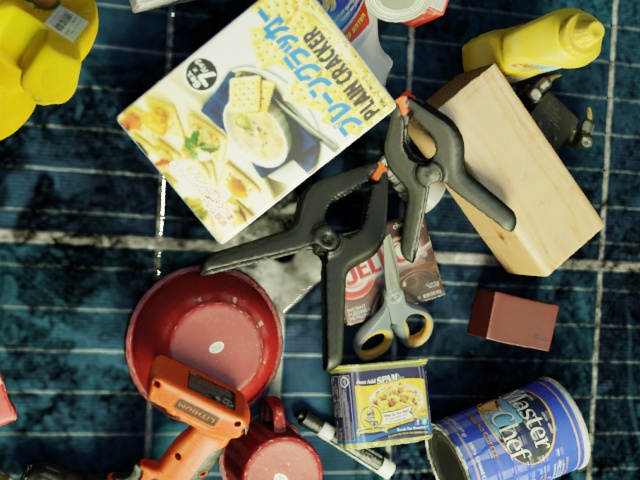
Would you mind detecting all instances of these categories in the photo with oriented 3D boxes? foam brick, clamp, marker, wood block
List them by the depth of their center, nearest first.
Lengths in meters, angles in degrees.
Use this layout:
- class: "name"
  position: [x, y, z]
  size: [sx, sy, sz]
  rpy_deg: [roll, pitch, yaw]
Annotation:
- class: "clamp"
  position: [-0.007, 0.001, 1.048]
  size: [0.164, 0.036, 0.210]
  rpy_deg: [32, 72, -6]
- class: "clamp"
  position: [0.104, -0.060, 1.052]
  size: [0.120, 0.039, 0.171]
  rpy_deg: [-28, 97, 16]
- class: "marker"
  position: [0.026, 0.211, 1.108]
  size: [0.121, 0.020, 0.020]
  rpy_deg: [34, 82, -15]
- class: "wood block"
  position: [0.189, -0.070, 1.114]
  size: [0.090, 0.091, 0.206]
  rpy_deg: [-39, 102, -13]
- class: "foam brick"
  position: [0.206, 0.085, 1.143]
  size: [0.078, 0.051, 0.053]
  rpy_deg: [13, 89, -16]

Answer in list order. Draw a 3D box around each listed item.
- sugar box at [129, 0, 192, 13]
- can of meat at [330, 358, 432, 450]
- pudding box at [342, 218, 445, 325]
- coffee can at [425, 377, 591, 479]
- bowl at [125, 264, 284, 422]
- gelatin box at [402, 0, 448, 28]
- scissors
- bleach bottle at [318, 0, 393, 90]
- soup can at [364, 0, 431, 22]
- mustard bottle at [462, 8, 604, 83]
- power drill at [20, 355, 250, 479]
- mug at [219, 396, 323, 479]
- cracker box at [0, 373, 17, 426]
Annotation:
- class: "sugar box"
  position: [-0.157, -0.317, 1.027]
  size: [0.093, 0.048, 0.176]
  rpy_deg: [-17, 95, -17]
- class: "can of meat"
  position: [0.063, 0.166, 1.089]
  size: [0.102, 0.058, 0.084]
  rpy_deg: [-3, 82, -22]
- class: "pudding box"
  position: [0.063, 0.029, 1.104]
  size: [0.113, 0.039, 0.090]
  rpy_deg: [-17, 95, -16]
- class: "coffee can"
  position: [0.194, 0.215, 1.116]
  size: [0.140, 0.103, 0.103]
  rpy_deg: [-19, 97, -16]
- class: "bowl"
  position: [-0.107, 0.105, 1.047]
  size: [0.162, 0.055, 0.162]
  rpy_deg: [0, 91, -17]
- class: "gelatin box"
  position: [0.112, -0.268, 1.095]
  size: [0.030, 0.073, 0.089]
  rpy_deg: [20, 86, -18]
- class: "scissors"
  position: [0.058, 0.066, 1.055]
  size: [0.096, 0.016, 0.201]
  rpy_deg: [-31, 143, 4]
- class: "bleach bottle"
  position: [0.011, -0.246, 1.072]
  size: [0.102, 0.068, 0.251]
  rpy_deg: [-33, 104, -20]
- class: "soup can"
  position: [0.075, -0.274, 1.047]
  size: [0.068, 0.069, 0.102]
  rpy_deg: [11, 57, -17]
- class: "mustard bottle"
  position: [0.224, -0.195, 1.068]
  size: [0.096, 0.192, 0.058]
  rpy_deg: [-5, 93, -18]
- class: "power drill"
  position: [-0.165, 0.203, 1.003]
  size: [0.184, 0.057, 0.188]
  rpy_deg: [26, 108, -16]
- class: "mug"
  position: [-0.046, 0.213, 1.053]
  size: [0.093, 0.082, 0.117]
  rpy_deg: [3, 90, -17]
- class: "cracker box"
  position: [-0.387, 0.087, 0.953]
  size: [0.164, 0.072, 0.214]
  rpy_deg: [-20, 98, -15]
